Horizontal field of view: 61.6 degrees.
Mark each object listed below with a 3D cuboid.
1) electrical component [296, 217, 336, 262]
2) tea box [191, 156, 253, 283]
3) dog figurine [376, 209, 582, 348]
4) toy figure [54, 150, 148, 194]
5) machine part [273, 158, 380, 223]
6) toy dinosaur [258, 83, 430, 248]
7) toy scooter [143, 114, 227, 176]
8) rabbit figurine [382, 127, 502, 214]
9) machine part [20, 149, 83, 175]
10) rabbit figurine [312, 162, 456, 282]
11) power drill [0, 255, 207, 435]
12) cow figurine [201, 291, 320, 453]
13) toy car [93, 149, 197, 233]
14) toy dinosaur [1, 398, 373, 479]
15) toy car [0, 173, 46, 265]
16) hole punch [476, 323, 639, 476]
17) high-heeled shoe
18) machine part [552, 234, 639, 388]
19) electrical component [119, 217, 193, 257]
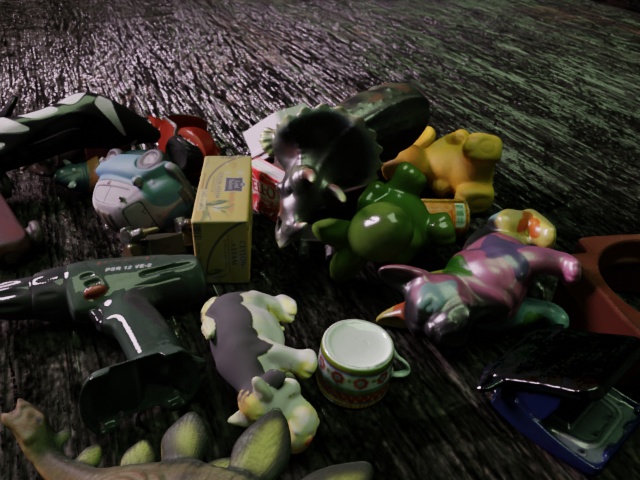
[{"bbox_3d":[-0.002,-0.002,0.737,0.063,0.021,0.094,3,36,0],"label":"electrical component"},{"bbox_3d":[-0.123,-0.032,0.703,0.068,0.098,0.170,-1,37,-6],"label":"tea box"},{"bbox_3d":[0.169,0.043,0.619,0.219,0.108,0.192,-3,36,-5],"label":"dog figurine"},{"bbox_3d":[-0.319,-0.101,0.820,0.154,0.057,0.064,-13,31,-15],"label":"toy figure"},{"bbox_3d":[0.006,-0.095,0.842,0.179,0.056,0.179,2,36,-2],"label":"machine part"},{"bbox_3d":[0.068,-0.144,0.702,0.405,0.131,0.192,-34,17,-31],"label":"toy dinosaur"},{"bbox_3d":[-0.221,-0.167,0.910,0.184,0.075,0.135,33,29,29],"label":"toy scooter"},{"bbox_3d":[0.181,-0.125,0.849,0.173,0.121,0.162,-3,31,-2],"label":"rabbit figurine"},{"bbox_3d":[-0.430,-0.179,0.904,0.079,0.079,0.243,6,35,4],"label":"machine part"},{"bbox_3d":[0.070,-0.019,0.649,0.159,0.121,0.170,-22,0,17],"label":"rabbit figurine"},{"bbox_3d":[-0.216,0.092,0.544,0.232,0.085,0.207,-12,30,-25],"label":"power drill"},{"bbox_3d":[-0.058,0.114,0.496,0.098,0.068,0.167,19,26,-29],"label":"cow figurine"},{"bbox_3d":[-0.252,-0.058,0.730,0.162,0.109,0.103,13,53,28],"label":"toy car"},{"bbox_3d":[-0.036,0.221,0.348,0.472,0.105,0.198,26,37,22],"label":"toy dinosaur"},{"bbox_3d":[-0.438,-0.032,0.711,0.089,0.053,0.202,-20,45,-38],"label":"toy car"},{"bbox_3d":[0.235,0.144,0.511,0.142,0.092,0.116,-27,17,-33],"label":"hole punch"},{"bbox_3d":[-0.368,-0.138,0.781,0.249,0.086,0.145,9,59,-12],"label":"high-heeled shoe"},{"bbox_3d":[0.387,0.081,0.599,0.201,0.087,0.202,-2,34,-10],"label":"machine part"},{"bbox_3d":[-0.203,-0.002,0.670,0.078,0.045,0.102,4,13,44],"label":"electrical component"}]
